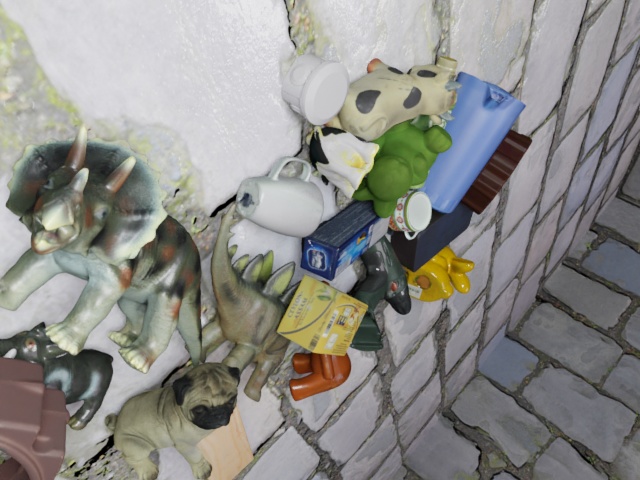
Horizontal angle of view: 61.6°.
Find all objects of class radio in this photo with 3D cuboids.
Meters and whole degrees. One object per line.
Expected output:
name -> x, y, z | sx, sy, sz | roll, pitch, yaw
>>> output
radio -> 0.251, -0.037, 1.180 | 0.229, 0.073, 0.131 | -34, 145, -30

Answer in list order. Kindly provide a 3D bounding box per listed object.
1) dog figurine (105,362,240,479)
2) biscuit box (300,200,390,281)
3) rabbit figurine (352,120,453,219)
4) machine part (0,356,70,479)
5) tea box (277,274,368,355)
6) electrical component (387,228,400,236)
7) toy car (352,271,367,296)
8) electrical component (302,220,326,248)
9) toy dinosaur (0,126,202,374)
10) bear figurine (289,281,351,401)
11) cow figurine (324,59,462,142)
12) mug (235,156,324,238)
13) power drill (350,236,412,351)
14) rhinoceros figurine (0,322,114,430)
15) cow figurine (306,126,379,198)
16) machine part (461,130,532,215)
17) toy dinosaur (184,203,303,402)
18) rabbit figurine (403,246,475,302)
dog figurine -> -0.197, 0.216, 0.698 | 0.172, 0.121, 0.190 | 2, 134, -14
biscuit box -> 0.047, -0.008, 0.877 | 0.203, 0.063, 0.059 | -35, 141, -50
rabbit figurine -> 0.108, -0.114, 0.837 | 0.159, 0.121, 0.170 | -53, -179, 36
machine part -> -0.342, 0.195, 0.463 | 0.201, 0.087, 0.201 | 20, 113, -34
tea box -> 0.009, 0.120, 0.831 | 0.098, 0.068, 0.169 | -63, 159, -6
electrical component -> 0.139, -0.049, 1.028 | 0.119, 0.048, 0.074 | -16, 132, -47
toy car -> 0.084, 0.136, 1.132 | 0.202, 0.053, 0.089 | -46, 146, -14
electrical component -> -0.002, -0.003, 0.898 | 0.063, 0.021, 0.093 | -35, 143, -32
toy dinosaur -> -0.192, 0.027, 0.569 | 0.192, 0.131, 0.404 | -56, 159, -8
bear figurine -> -0.012, 0.185, 1.002 | 0.132, 0.120, 0.195 | -14, 115, 8
cow figurine -> 0.110, -0.199, 0.758 | 0.195, 0.127, 0.085 | -33, 146, -30
mug -> -0.053, -0.058, 0.716 | 0.107, 0.081, 0.109 | 4, 113, -49
power drill -> 0.113, 0.111, 1.017 | 0.207, 0.086, 0.231 | -52, 131, -42
rhinoceros figurine -> -0.297, 0.142, 0.568 | 0.112, 0.073, 0.190 | -53, 150, -2
cow figurine -> 0.022, -0.110, 0.759 | 0.068, 0.098, 0.167 | -61, 180, -4
machine part -> 0.351, -0.138, 1.081 | 0.179, 0.056, 0.179 | -53, 171, -12
toy dinosaur -> -0.102, 0.114, 0.798 | 0.198, 0.105, 0.470 | -54, 160, -18
rabbit figurine -> 0.280, 0.062, 1.268 | 0.173, 0.163, 0.121 | -44, 141, -54
